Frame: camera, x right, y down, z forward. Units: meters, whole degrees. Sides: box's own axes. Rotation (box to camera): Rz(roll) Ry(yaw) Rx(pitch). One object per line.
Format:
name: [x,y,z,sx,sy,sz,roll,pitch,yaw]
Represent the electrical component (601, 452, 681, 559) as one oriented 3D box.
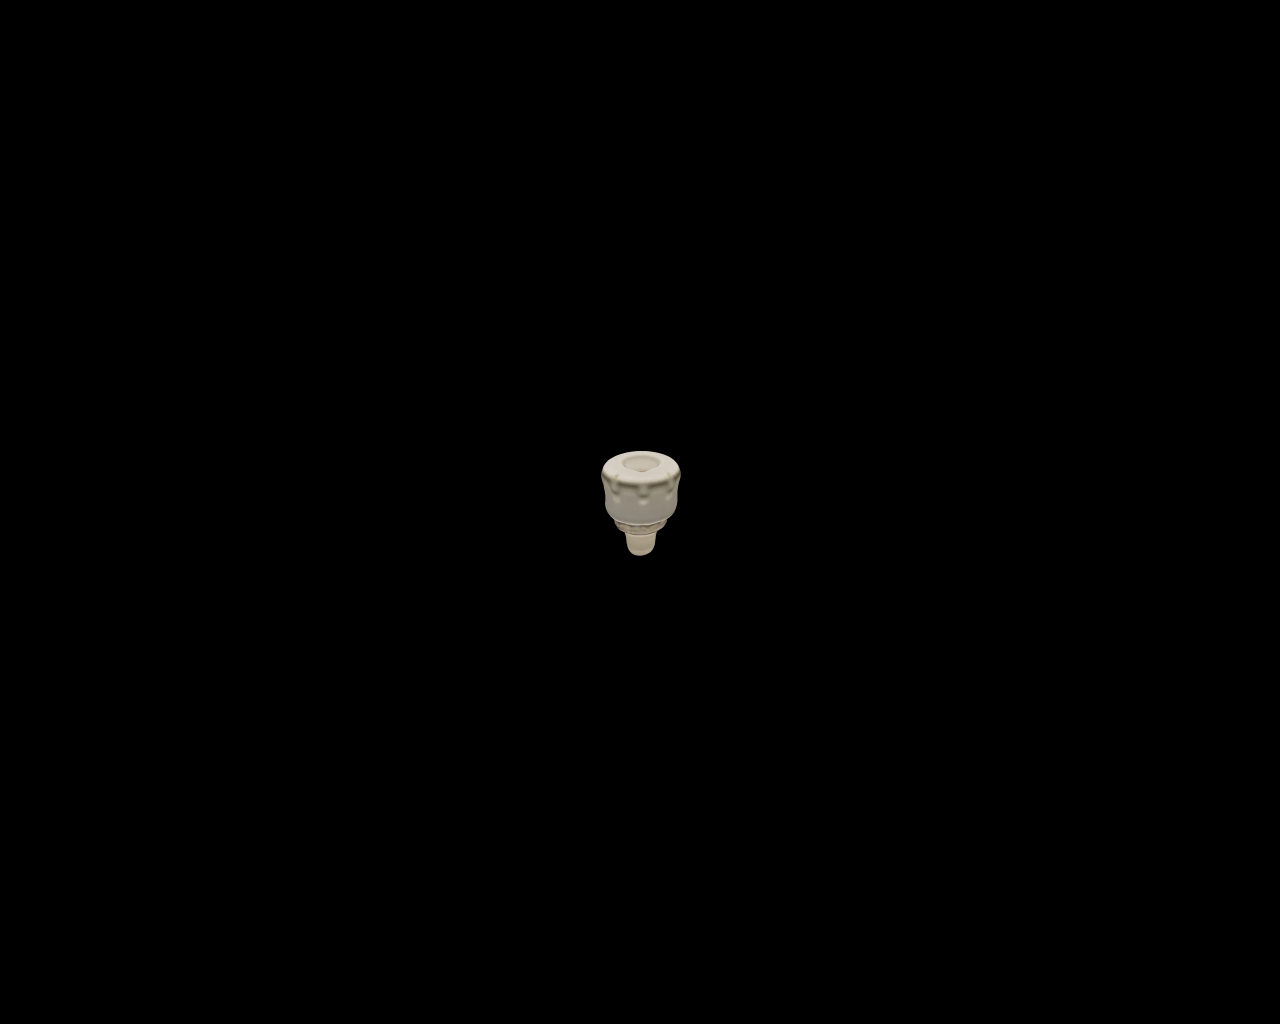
electrical component: [0.001,-0.003,0.650,0.048,0.062,0.048,0,24,0]
